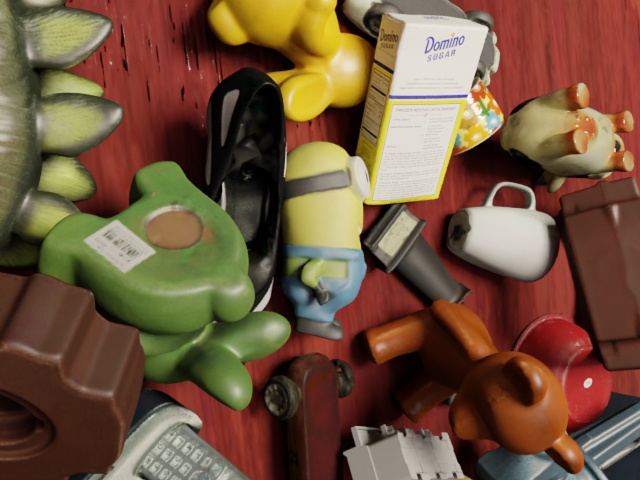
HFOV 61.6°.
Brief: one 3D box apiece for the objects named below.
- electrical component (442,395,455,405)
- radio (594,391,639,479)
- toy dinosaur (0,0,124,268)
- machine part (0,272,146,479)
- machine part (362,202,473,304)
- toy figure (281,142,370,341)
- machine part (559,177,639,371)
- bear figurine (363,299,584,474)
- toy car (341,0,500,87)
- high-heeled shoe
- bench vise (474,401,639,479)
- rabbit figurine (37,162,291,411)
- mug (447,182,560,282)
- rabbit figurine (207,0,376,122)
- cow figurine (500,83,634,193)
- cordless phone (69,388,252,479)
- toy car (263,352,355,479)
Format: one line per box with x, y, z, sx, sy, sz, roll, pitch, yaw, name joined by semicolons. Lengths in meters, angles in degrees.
0.160;0.155;0.615;0.094;0.021;0.063;2;89;-26;electrical component
0.420;0.266;0.633;0.073;0.230;0.131;43;67;-21;radio
-0.247;-0.103;0.369;0.198;0.105;0.470;3;98;-34;toy dinosaur
-0.194;0.089;0.321;0.179;0.179;0.056;28;36;-24;machine part
0.107;0.023;0.581;0.138;0.039;0.084;42;64;-19;machine part
0.000;-0.001;0.502;0.089;0.082;0.180;8;89;-29;toy figure
0.339;0.043;0.611;0.201;0.087;0.201;14;65;-59;machine part
0.131;0.135;0.486;0.132;0.196;0.120;-30;107;3;bear figurine
0.115;-0.229;0.574;0.201;0.056;0.073;19;75;-27;toy car
-0.057;-0.006;0.436;0.086;0.145;0.248;-6;91;-26;high-heeled shoe
0.289;0.239;0.591;0.241;0.129;0.223;-23;106;-13;bench vise
-0.102;0.051;0.405;0.159;0.170;0.121;27;48;8;rabbit figurine
0.203;-0.012;0.605;0.107;0.081;0.109;10;91;-19;mug
-0.006;-0.178;0.484;0.173;0.122;0.162;37;76;-41;rabbit figurine
0.275;-0.104;0.601;0.195;0.127;0.085;7;87;-39;cow figurine
-0.131;0.219;0.437;0.146;0.089;0.184;-48;114;-19;cordless phone
-0.007;0.208;0.513;0.089;0.053;0.202;-7;95;-47;toy car
